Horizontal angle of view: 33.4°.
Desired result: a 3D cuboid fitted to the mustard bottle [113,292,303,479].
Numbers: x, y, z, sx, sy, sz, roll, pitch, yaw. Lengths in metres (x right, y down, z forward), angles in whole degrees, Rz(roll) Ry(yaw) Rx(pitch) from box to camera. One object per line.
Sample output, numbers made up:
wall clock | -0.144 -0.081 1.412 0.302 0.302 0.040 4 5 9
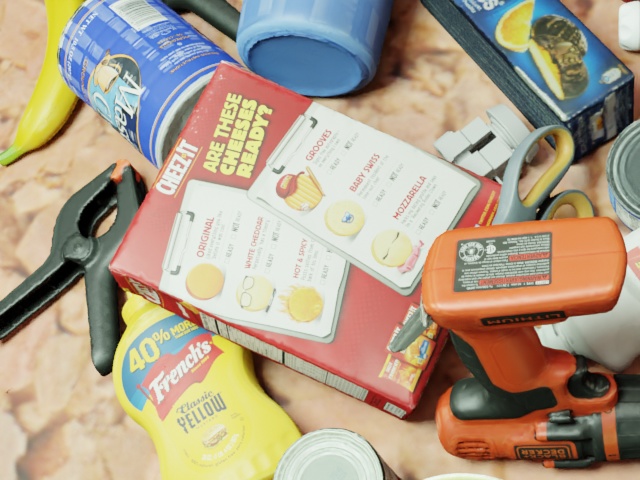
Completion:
mustard bottle | -0.088 0.099 0.730 0.096 0.058 0.192 -33 59 -3

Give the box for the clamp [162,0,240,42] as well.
clamp | -0.115 -0.221 0.909 0.210 0.036 0.164 -3 63 13

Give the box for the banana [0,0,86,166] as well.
banana | -0.228 -0.157 0.913 0.070 0.037 0.197 1 65 17

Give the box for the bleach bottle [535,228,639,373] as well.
bleach bottle | 0.248 0.020 0.638 0.251 0.068 0.102 -29 68 22

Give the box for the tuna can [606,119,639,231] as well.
tuna can | 0.235 -0.041 0.710 0.086 0.033 0.086 -7 63 14

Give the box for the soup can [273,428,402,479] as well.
soup can | 0.017 0.158 0.642 0.068 0.102 0.068 -7 63 14

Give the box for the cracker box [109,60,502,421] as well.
cracker box | -0.005 0.001 0.711 0.214 0.072 0.164 24 73 6

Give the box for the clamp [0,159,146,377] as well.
clamp | -0.187 0.017 0.815 0.120 0.039 0.171 7 63 14

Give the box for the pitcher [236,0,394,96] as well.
pitcher | 0.000 -0.243 0.826 0.149 0.145 0.243 5 69 17

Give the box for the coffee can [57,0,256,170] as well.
coffee can | -0.121 -0.120 0.823 0.102 0.102 0.140 -45 60 -7

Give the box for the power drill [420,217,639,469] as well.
power drill | 0.142 0.067 0.600 0.185 0.187 0.057 -7 48 17

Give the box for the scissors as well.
scissors | 0.120 0.015 0.679 0.016 0.096 0.201 1 52 53

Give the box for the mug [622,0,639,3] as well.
mug | 0.256 -0.220 0.768 0.117 0.093 0.081 5 66 -21
